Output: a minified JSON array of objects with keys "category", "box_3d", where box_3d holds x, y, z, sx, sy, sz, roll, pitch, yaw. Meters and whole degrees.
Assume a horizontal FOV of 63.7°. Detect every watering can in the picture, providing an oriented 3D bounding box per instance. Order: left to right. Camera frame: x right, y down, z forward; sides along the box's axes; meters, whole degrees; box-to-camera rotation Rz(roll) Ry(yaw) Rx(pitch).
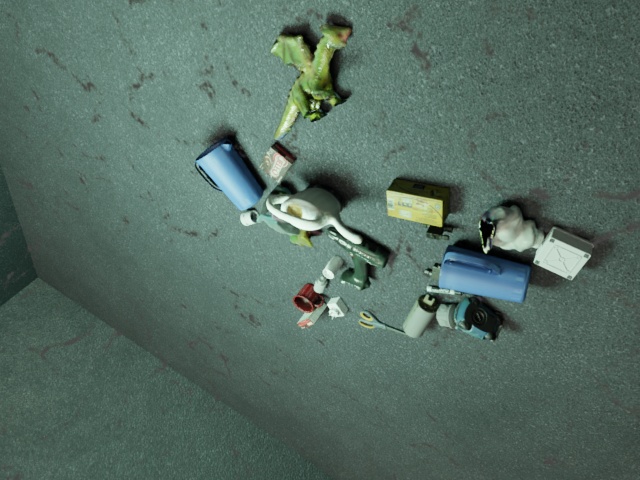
[{"category":"watering can","box_3d":[0.005,-0.081,1.604,0.349,0.228,0.102,21,119,20]}]

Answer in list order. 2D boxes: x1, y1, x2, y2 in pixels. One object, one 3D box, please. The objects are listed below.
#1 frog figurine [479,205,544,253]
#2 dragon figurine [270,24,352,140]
[{"category":"frog figurine","box_3d":[0.516,-0.031,1.379,0.159,0.125,0.134,-6,122,-5]},{"category":"dragon figurine","box_3d":[-0.056,-0.452,1.429,0.406,0.124,0.242,-22,94,44]}]
